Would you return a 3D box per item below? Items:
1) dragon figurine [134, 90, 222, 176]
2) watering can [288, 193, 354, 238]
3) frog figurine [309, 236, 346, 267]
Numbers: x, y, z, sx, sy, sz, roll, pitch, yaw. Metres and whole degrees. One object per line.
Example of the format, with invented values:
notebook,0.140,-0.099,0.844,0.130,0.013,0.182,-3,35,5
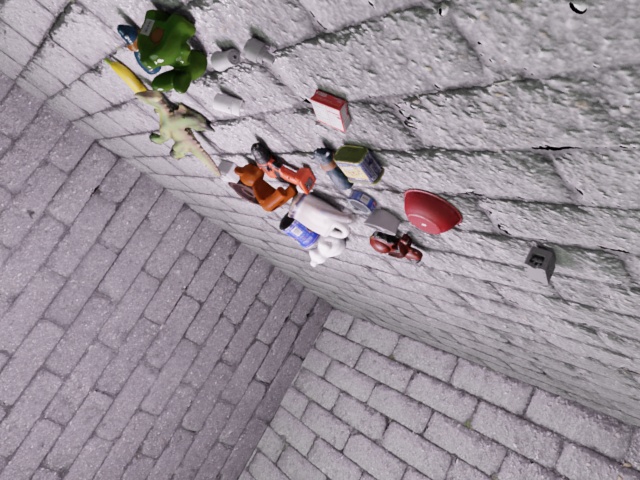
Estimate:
dragon figurine,-0.434,-0.353,1.702,0.405,0.124,0.242,36,158,-29
watering can,0.005,-0.085,1.697,0.224,0.105,0.344,31,168,0
frog figurine,0.026,0.037,1.999,0.123,0.161,0.135,25,165,13
